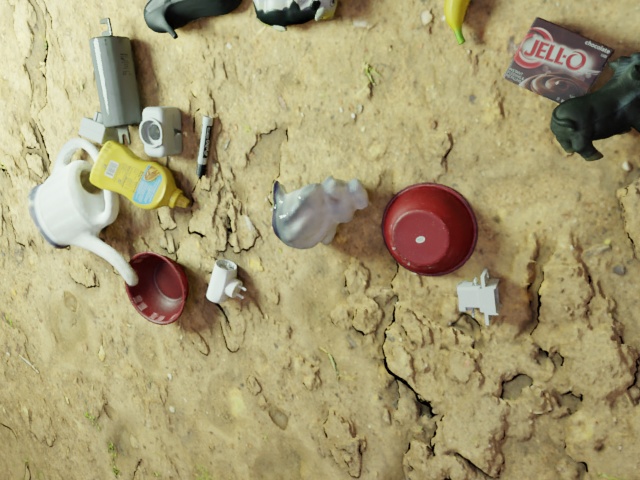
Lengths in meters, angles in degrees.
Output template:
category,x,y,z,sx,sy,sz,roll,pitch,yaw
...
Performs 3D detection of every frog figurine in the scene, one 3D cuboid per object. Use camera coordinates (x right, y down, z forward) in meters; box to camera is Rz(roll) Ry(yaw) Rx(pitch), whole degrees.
category,x,y,z,sx,sy,sz,roll,pitch,yaw
frog figurine,0.003,-0.044,0.872,0.159,0.126,0.134,2,138,16

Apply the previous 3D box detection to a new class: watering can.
category,x,y,z,sx,sy,sz,roll,pitch,yaw
watering can,-0.506,-0.042,1.098,0.222,0.104,0.350,-23,81,26
